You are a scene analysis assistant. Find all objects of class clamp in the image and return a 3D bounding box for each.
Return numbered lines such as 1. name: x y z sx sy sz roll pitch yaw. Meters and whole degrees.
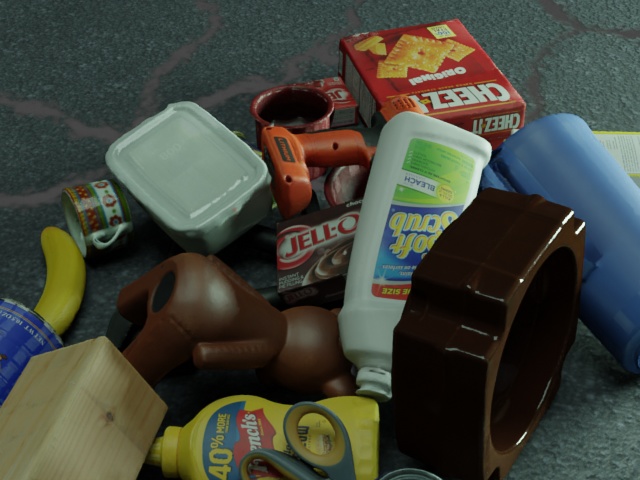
1. clamp: -0.121 0.070 1.004 0.165 0.036 0.209 17 38 22
2. clamp: -0.007 0.001 1.086 0.172 0.039 0.120 35 53 28

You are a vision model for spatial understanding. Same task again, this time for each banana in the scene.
1. banana: -0.262 0.048 1.035 0.069 0.037 0.197 3 39 4

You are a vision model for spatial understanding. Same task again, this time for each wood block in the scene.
1. wood block: -0.204 0.182 0.792 0.090 0.090 0.206 -18 32 31

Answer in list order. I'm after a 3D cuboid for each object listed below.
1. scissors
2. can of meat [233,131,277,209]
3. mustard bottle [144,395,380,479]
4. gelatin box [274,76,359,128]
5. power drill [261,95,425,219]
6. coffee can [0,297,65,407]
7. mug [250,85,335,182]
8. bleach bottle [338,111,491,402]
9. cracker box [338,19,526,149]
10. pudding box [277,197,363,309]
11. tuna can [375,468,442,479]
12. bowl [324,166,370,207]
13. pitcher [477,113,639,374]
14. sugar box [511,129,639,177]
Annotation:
1. scissors: 0.038 0.190 0.799 0.202 0.016 0.096 20 80 8
2. can of meat: -0.095 -0.063 1.156 0.101 0.057 0.084 -30 49 -30
3. mustard bottle: -0.049 0.172 0.852 0.191 0.058 0.096 1 60 4
4. gelatin box: -0.005 -0.165 1.303 0.089 0.030 0.073 -11 40 -12
5. power drill: 0.044 -0.073 1.076 0.187 0.057 0.184 -9 40 -14
6. coffee can: -0.288 0.129 0.880 0.103 0.103 0.140 14 41 18
7. mug: -0.023 -0.123 1.208 0.093 0.081 0.117 23 44 28
8. bleach bottle: 0.077 0.018 0.913 0.102 0.068 0.250 20 65 -13
9. cracker box: 0.129 -0.182 1.287 0.164 0.072 0.214 -11 40 -12
10. pudding box: 0.015 0.011 0.998 0.113 0.039 0.090 -16 46 13
11. tuna can: 0.062 0.208 0.762 0.086 0.034 0.086 8 63 -16
12. bowl: 0.085 -0.034 1.114 0.162 0.055 0.162 -1 38 0
13. pitcher: 0.251 0.003 0.987 0.149 0.145 0.243 -26 52 -8
14. sugar box: 0.299 -0.080 1.176 0.176 0.048 0.093 1 38 9
